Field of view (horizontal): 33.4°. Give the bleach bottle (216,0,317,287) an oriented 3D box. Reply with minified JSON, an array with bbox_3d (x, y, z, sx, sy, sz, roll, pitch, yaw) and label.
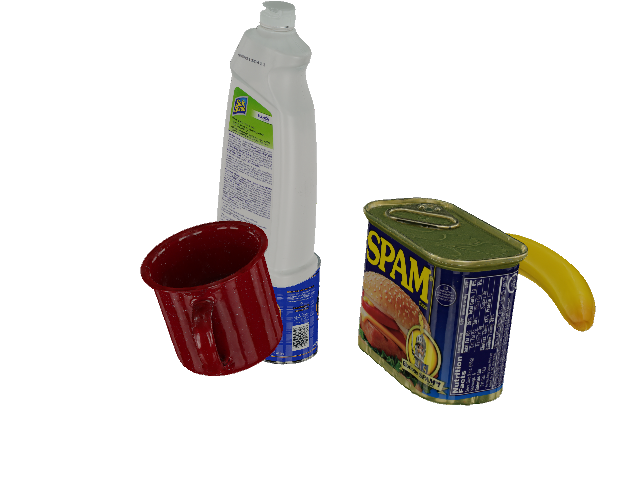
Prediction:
[{"bbox_3d":[-0.042,-0.089,0.974,0.103,0.251,0.067,24,31,31],"label":"bleach bottle"}]

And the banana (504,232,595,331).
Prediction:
[{"bbox_3d":[0.210,0.033,1.048,0.069,0.037,0.198,-34,36,-19],"label":"banana"}]

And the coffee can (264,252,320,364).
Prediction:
[{"bbox_3d":[-0.052,0.091,1.522,0.103,0.140,0.103,1,21,-1],"label":"coffee can"}]

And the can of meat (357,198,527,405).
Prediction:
[{"bbox_3d":[0.062,0.031,0.581,0.057,0.084,0.102,-5,21,-25],"label":"can of meat"}]

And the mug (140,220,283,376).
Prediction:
[{"bbox_3d":[-0.074,0.049,0.763,0.093,0.081,0.117,-12,29,4],"label":"mug"}]
